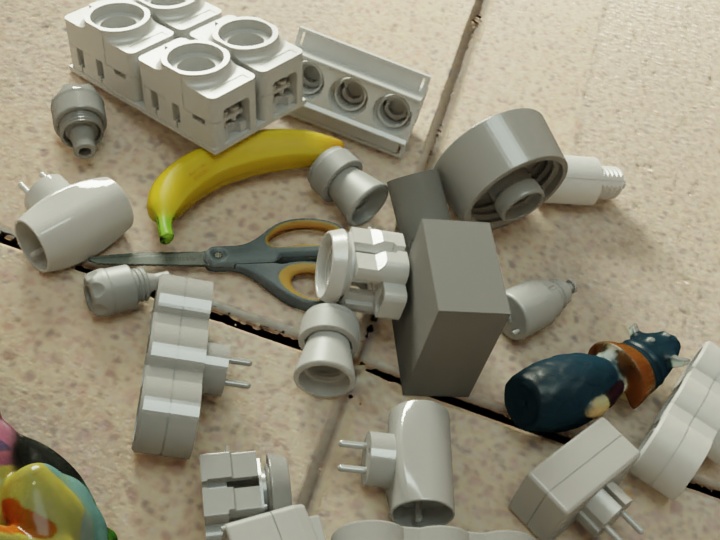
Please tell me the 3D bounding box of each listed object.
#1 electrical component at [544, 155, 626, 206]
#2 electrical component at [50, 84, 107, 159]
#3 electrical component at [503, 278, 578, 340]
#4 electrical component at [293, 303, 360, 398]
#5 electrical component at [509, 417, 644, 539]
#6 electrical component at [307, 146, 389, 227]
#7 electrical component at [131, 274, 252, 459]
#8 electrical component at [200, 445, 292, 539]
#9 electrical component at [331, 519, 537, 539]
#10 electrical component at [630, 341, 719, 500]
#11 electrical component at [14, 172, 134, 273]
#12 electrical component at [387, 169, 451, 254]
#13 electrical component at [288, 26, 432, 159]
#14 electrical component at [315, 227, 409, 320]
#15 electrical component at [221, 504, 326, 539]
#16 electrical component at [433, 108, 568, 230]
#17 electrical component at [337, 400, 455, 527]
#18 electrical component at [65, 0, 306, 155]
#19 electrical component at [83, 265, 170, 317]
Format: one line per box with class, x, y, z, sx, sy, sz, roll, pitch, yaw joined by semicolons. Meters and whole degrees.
electrical component;0.197;-0.079;0.955;0.081;0.043;0.043;3;50;-13
electrical component;-0.227;-0.118;0.874;0.043;0.043;0.062;-5;54;-19
electrical component;0.141;0.026;0.853;0.078;0.040;0.040;-23;60;-30
electrical component;-0.023;0.058;0.780;0.045;0.045;0.055;11;49;-6
electrical component;0.162;0.159;0.743;0.083;0.047;0.075;-28;61;-33
electrical component;-0.010;-0.070;0.890;0.045;0.045;0.055;-30;63;-33
electrical component;-0.111;0.067;0.744;0.074;0.052;0.138;10;49;-12
electrical component;-0.073;0.144;0.694;0.055;0.048;0.066;-5;51;-9
electrical component;0.050;0.204;0.672;0.138;0.052;0.073;7;50;-9
electrical component;0.261;0.119;0.799;0.074;0.052;0.138;34;50;14
electrical component;-0.227;-0.046;0.813;0.079;0.043;0.077;42;53;20
electrical component;0.052;-0.037;0.871;0.043;0.043;0.081;-14;90;-25
electrical component;-0.004;-0.160;0.954;0.121;0.078;0.063;22;27;4
electrical component;0.000;0.000;0.807;0.057;0.058;0.078;8;41;-15
electrical component;-0.043;0.198;0.645;0.061;0.061;0.096;-11;54;-23
electrical component;0.121;-0.075;0.892;0.108;0.108;0.060;-16;63;-26
electrical component;0.024;0.130;0.732;0.079;0.044;0.077;8;50;-8
electrical component;-0.149;-0.181;0.909;0.186;0.060;0.105;31;49;29
electrical component;-0.169;0.012;0.786;0.061;0.035;0.035;-13;55;-27
